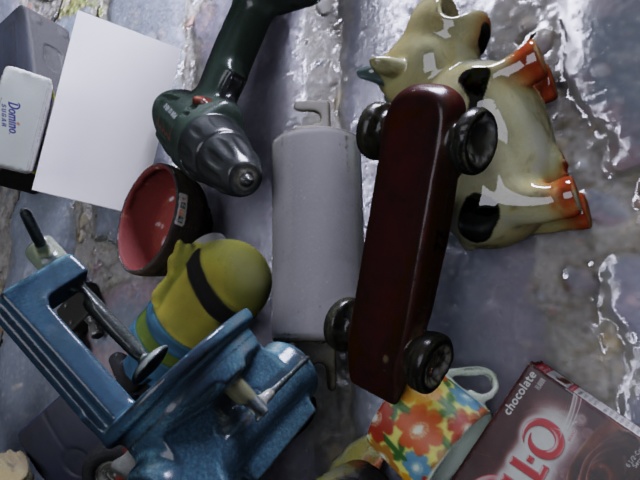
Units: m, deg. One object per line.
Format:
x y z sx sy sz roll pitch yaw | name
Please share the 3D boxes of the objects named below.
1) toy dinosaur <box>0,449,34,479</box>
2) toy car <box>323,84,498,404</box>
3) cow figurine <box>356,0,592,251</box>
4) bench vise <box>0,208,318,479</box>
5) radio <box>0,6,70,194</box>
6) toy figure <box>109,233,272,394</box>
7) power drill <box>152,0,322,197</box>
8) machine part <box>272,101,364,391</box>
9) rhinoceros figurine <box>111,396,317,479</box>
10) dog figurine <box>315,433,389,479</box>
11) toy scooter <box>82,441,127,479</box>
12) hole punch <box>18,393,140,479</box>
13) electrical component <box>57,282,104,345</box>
-0.331 0.302 0.540 0.472 0.105 0.198 34 133 37 | toy dinosaur
0.057 0.003 0.348 0.089 0.053 0.202 15 101 43 | toy car
0.105 -0.087 0.391 0.127 0.085 0.195 -18 76 27 | cow figurine
-0.116 0.100 0.326 0.240 0.224 0.129 47 143 5 | bench vise
-0.399 -0.192 0.734 0.131 0.073 0.229 -26 69 24 | radio
-0.117 0.074 0.499 0.089 0.082 0.180 44 100 19 | toy figure
-0.073 -0.149 0.490 0.232 0.086 0.207 26 96 55 | power drill
-0.001 -0.001 0.442 0.079 0.079 0.243 -8 75 31 | machine part
-0.091 0.169 0.429 0.190 0.073 0.112 -35 87 -21 | rhinoceros figurine
-0.014 0.243 0.394 0.219 0.191 0.109 -32 56 -15 | dog figurine
-0.137 0.264 0.474 0.135 0.075 0.183 1 96 5 | toy scooter
-0.222 0.202 0.536 0.142 0.092 0.116 -39 66 16 | hole punch
-0.284 0.084 0.634 0.063 0.021 0.094 -41 62 20 | electrical component
